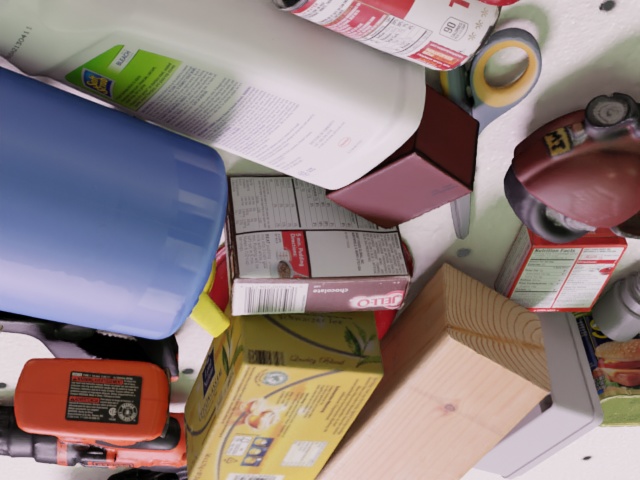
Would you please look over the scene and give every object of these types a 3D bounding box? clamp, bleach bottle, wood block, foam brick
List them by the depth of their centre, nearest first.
[{"bbox_3d":[-0.073,-0.101,0.558,0.250,0.068,0.103,18,147,-28],"label":"bleach bottle"},{"bbox_3d":[0.050,-0.049,0.646,0.053,0.051,0.078,29,145,-32],"label":"foam brick"},{"bbox_3d":[-0.186,0.053,0.760,0.165,0.036,0.209,-24,137,22],"label":"clamp"},{"bbox_3d":[0.071,0.131,0.807,0.090,0.090,0.206,29,121,-14],"label":"wood block"},{"bbox_3d":[-0.123,0.197,0.955,0.171,0.039,0.120,-9,154,1],"label":"clamp"}]

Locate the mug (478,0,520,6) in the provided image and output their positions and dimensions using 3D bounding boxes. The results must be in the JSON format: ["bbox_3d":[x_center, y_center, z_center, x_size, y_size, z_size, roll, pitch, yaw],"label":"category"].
[{"bbox_3d":[0.099,-0.166,0.503,0.117,0.093,0.082,-10,156,-43],"label":"mug"}]

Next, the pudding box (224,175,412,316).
[{"bbox_3d":[-0.005,0.001,0.686,0.113,0.090,0.039,0,140,-10],"label":"pudding box"}]

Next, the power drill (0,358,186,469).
[{"bbox_3d":[-0.185,0.137,0.817,0.184,0.057,0.188,3,161,-8],"label":"power drill"}]

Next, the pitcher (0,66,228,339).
[{"bbox_3d":[-0.178,-0.031,0.545,0.242,0.149,0.145,17,137,-19],"label":"pitcher"}]

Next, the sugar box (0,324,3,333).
[{"bbox_3d":[-0.288,0.030,0.643,0.176,0.048,0.093,41,128,-16],"label":"sugar box"}]

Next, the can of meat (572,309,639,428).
[{"bbox_3d":[0.253,0.105,0.876,0.102,0.084,0.057,0,141,-11],"label":"can of meat"}]

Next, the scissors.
[{"bbox_3d":[0.106,-0.067,0.679,0.096,0.016,0.201,-15,142,17],"label":"scissors"}]

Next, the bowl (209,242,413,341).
[{"bbox_3d":[-0.007,0.052,0.780,0.162,0.055,0.162,-5,143,-4],"label":"bowl"}]

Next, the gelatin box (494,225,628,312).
[{"bbox_3d":[0.178,0.018,0.795,0.073,0.030,0.089,0,142,-9],"label":"gelatin box"}]

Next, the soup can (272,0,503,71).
[{"bbox_3d":[0.034,-0.132,0.540,0.102,0.068,0.069,15,136,-29],"label":"soup can"}]
